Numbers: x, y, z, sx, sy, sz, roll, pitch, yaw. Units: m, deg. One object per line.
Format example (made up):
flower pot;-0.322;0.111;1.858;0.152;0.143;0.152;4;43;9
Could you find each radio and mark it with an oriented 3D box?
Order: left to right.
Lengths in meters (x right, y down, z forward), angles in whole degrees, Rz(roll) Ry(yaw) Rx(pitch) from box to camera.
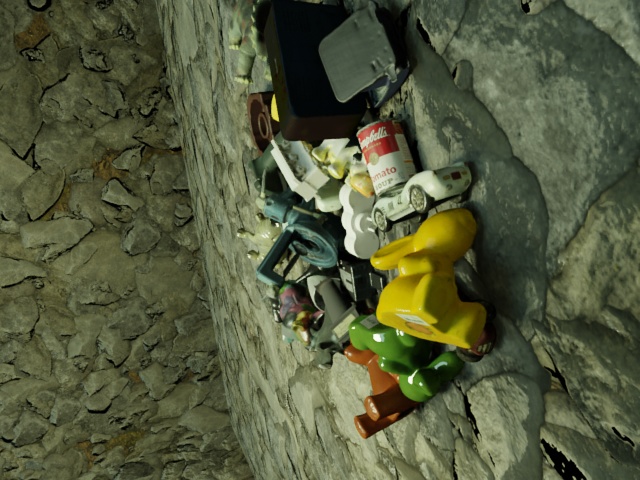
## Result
radio;-0.009;-0.276;0.873;0.073;0.131;0.229;126;137;-64

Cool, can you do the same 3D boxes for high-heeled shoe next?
high-heeled shoe;-0.002;-0.004;1.184;0.145;0.086;0.249;-37;32;24

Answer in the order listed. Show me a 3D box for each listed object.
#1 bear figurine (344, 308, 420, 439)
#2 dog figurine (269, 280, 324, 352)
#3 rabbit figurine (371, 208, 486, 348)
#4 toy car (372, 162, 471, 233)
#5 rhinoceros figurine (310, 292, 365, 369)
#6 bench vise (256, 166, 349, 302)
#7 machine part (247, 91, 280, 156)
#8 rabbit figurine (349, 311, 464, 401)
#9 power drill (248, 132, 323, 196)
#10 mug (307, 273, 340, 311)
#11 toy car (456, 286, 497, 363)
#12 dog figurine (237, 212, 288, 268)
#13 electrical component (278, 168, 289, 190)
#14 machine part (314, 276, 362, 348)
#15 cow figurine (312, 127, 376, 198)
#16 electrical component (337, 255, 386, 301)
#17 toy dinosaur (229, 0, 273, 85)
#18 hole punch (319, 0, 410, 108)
bear figurine;0.093;0.234;0.980;0.196;0.132;0.120;57;149;28
dog figurine;-0.047;0.174;1.290;0.219;0.108;0.191;130;120;-74
rabbit figurine;0.149;0.040;0.704;0.162;0.122;0.173;-5;60;61
toy car;0.136;-0.057;0.755;0.202;0.073;0.056;148;106;-68
rhinoceros figurine;0.034;0.195;1.128;0.073;0.112;0.190;53;141;43
bench vise;-0.054;0.000;1.025;0.224;0.240;0.128;31;151;3
machine part;-0.125;-0.281;1.318;0.179;0.056;0.179;166;90;-69
rabbit figurine;0.153;0.185;0.856;0.159;0.121;0.170;8;129;61
power drill;-0.070;-0.188;1.132;0.207;0.086;0.232;-57;42;39
mug;0.015;0.108;1.183;0.107;0.081;0.109;-126;14;-63
toy car;0.177;0.086;0.774;0.202;0.053;0.089;-127;28;-45
dog figurine;-0.107;0.003;1.413;0.191;0.121;0.172;-1;136;52
electrical component;-0.065;-0.117;1.262;0.134;0.058;0.114;-128;33;-48
machine part;0.034;0.131;1.027;0.084;0.039;0.139;-52;48;21
cow figurine;0.063;-0.136;0.899;0.068;0.098;0.168;36;-173;-41
electrical component;0.079;0.077;1.028;0.119;0.048;0.074;-149;48;-64
toy dinosaur;-0.128;-0.460;1.144;0.405;0.131;0.192;63;144;42
hole punch;0.077;-0.266;0.790;0.116;0.092;0.142;-28;72;40
